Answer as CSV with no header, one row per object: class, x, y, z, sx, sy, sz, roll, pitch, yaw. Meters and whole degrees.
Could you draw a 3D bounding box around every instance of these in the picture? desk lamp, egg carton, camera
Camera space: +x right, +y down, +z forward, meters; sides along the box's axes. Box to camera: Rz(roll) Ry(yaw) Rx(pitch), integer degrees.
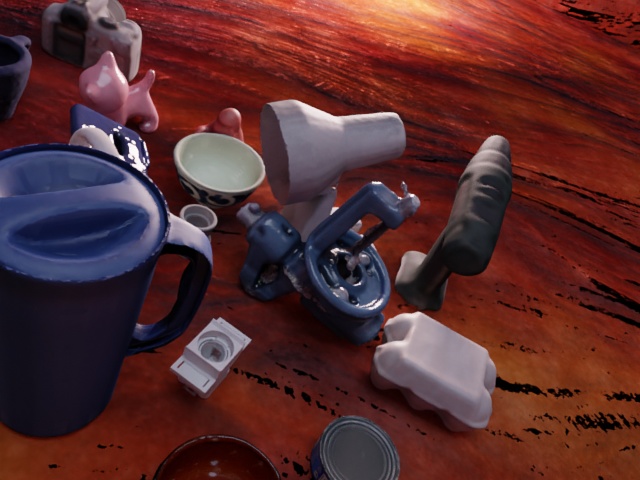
desk lamp,0.007,-0.076,0.734,0.204,0.213,0.117,-1,48,-29
egg carton,0.135,0.154,0.673,0.150,0.069,0.107,29,40,2
camera,-0.344,-0.341,0.910,0.143,0.100,0.137,20,41,-8

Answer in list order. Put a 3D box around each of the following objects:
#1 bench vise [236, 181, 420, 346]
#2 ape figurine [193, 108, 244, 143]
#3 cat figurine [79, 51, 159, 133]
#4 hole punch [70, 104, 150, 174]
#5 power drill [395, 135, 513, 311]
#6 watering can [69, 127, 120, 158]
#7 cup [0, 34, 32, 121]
bench vise,0.004,0.010,0.637,0.207,0.219,0.121,19,41,-9
ape figurine,-0.140,-0.150,0.826,0.077,0.092,0.076,37,41,12
cat figurine,-0.278,-0.202,0.786,0.067,0.117,0.128,41,42,17
hole punch,-0.264,-0.108,0.716,0.101,0.091,0.108,1,47,-27
power drill,0.182,-0.012,0.766,0.075,0.208,0.230,26,40,-1
watering can,-0.231,-0.019,0.559,0.101,0.194,0.173,36,41,11
cup,-0.415,-0.208,0.736,0.091,0.095,0.118,25,40,-3
